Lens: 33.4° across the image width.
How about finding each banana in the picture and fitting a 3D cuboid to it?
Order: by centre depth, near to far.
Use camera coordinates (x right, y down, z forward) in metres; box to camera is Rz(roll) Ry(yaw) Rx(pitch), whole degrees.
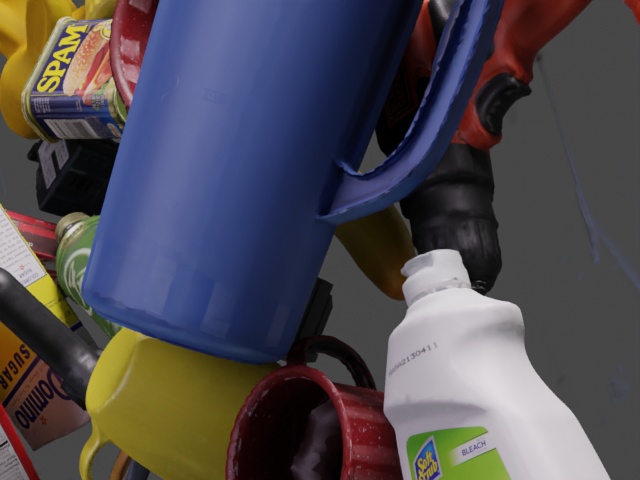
[{"bbox_3d":[-0.002,-0.018,0.637,0.198,0.037,0.069,17,95,51],"label":"banana"}]

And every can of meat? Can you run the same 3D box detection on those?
[{"bbox_3d":[-0.168,-0.124,0.822,0.084,0.057,0.102,3,58,25],"label":"can of meat"}]

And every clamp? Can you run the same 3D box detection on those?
[{"bbox_3d":[-0.148,0.082,0.667,0.171,0.120,0.039,37,82,17],"label":"clamp"}]

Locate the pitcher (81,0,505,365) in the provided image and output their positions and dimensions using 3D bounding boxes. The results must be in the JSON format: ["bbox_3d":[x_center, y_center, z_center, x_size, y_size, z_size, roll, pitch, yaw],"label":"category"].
[{"bbox_3d":[-0.022,-0.064,0.525,0.149,0.144,0.243,14,86,70],"label":"pitcher"}]

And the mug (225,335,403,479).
[{"bbox_3d":[0.010,0.104,0.540,0.093,0.081,0.117,-36,52,37],"label":"mug"}]

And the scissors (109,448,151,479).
[{"bbox_3d":[-0.118,0.170,0.672,0.202,0.016,0.096,-17,46,64],"label":"scissors"}]

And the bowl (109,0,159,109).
[{"bbox_3d":[-0.057,-0.134,0.702,0.162,0.055,0.162,-5,78,23],"label":"bowl"}]

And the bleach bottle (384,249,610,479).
[{"bbox_3d":[0.085,0.117,0.438,0.103,0.067,0.251,-36,58,39],"label":"bleach bottle"}]

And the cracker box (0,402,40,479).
[{"bbox_3d":[-0.267,0.142,0.774,0.164,0.072,0.213,19,135,52],"label":"cracker box"}]

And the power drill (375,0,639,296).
[{"bbox_3d":[0.103,-0.082,0.518,0.188,0.057,0.184,-35,52,37],"label":"power drill"}]

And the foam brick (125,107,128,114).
[{"bbox_3d":[-0.098,-0.079,0.759,0.051,0.052,0.078,-46,46,29],"label":"foam brick"}]

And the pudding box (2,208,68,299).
[{"bbox_3d":[-0.245,0.023,0.866,0.114,0.089,0.039,-32,52,40],"label":"pudding box"}]

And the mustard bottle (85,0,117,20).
[{"bbox_3d":[-0.158,-0.263,0.894,0.096,0.058,0.191,-30,55,39],"label":"mustard bottle"}]

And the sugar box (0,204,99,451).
[{"bbox_3d":[-0.226,0.064,0.787,0.094,0.048,0.176,-31,93,40],"label":"sugar box"}]
